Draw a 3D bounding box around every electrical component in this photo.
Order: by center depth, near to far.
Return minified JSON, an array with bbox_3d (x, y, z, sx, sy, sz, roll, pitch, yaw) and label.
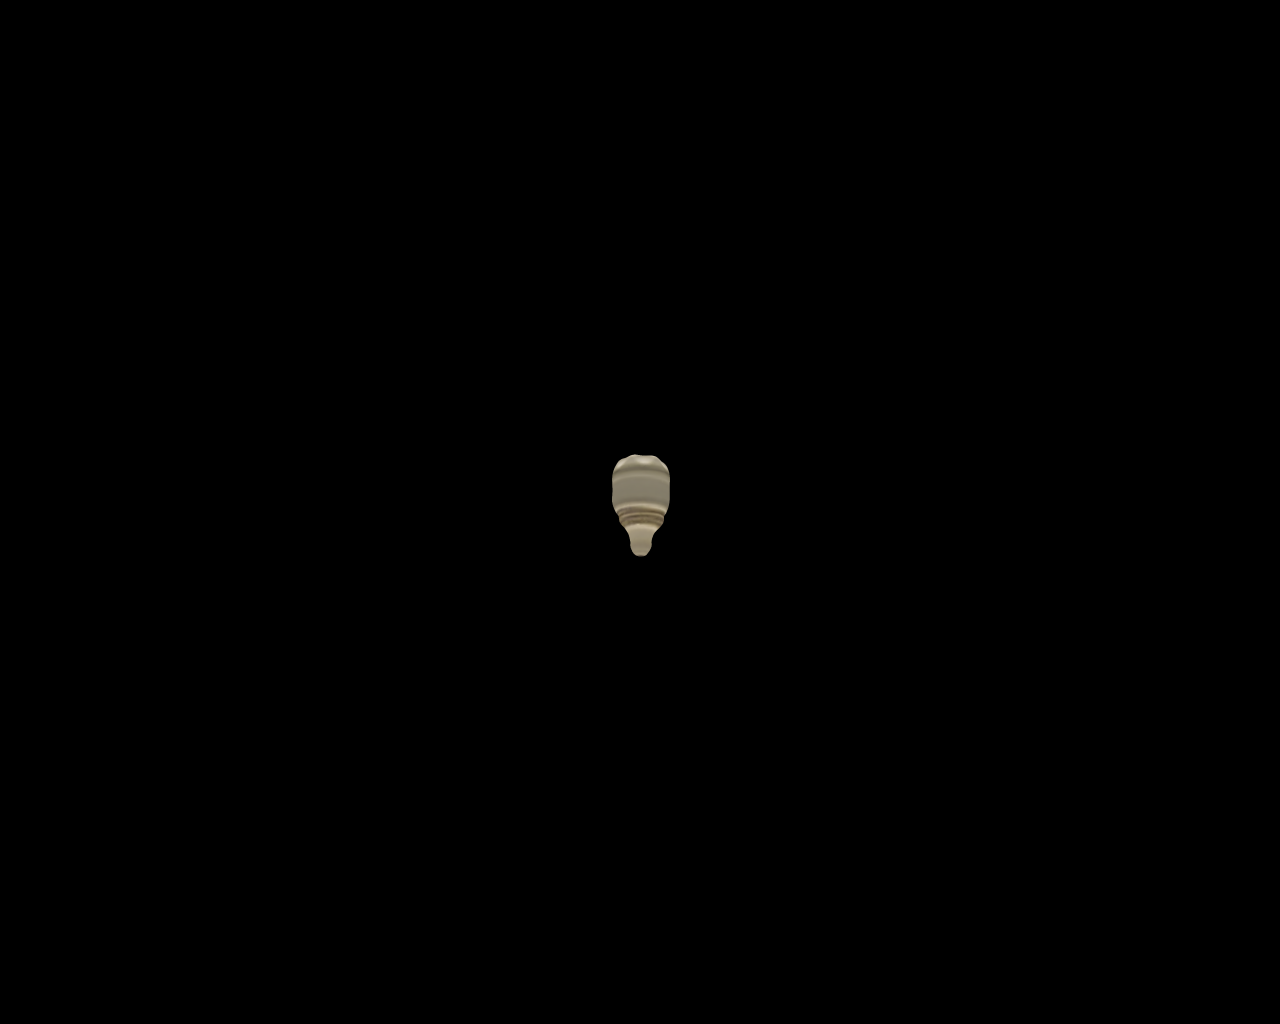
[{"bbox_3d":[0.001,-0.003,0.650,0.035,0.061,0.035,0,-16,0],"label":"electrical component"}]
